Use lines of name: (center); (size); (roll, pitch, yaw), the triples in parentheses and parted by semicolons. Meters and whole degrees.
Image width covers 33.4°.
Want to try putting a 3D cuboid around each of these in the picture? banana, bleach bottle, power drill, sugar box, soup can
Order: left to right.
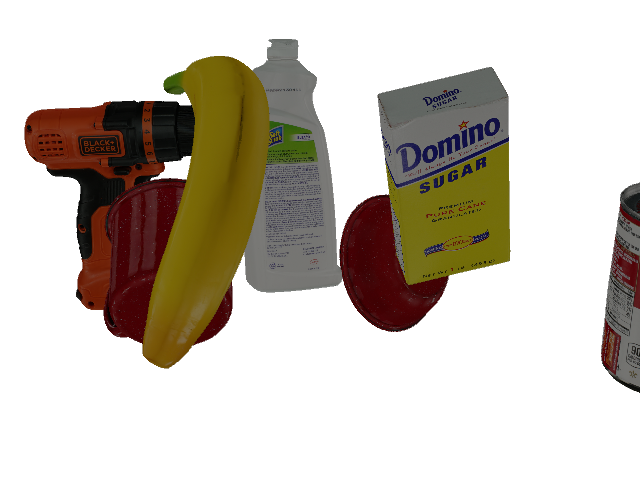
power drill: (-0.152, -0.032, 0.926); (0.184, 0.188, 0.057); (-1, 27, 3)
banana: (-0.053, -0.031, 0.516); (0.037, 0.198, 0.070); (24, -49, -25)
bleach bottle: (-0.029, -0.077, 1.084); (0.102, 0.251, 0.068); (-5, 15, -20)
sugar box: (0.101, -0.046, 0.844); (0.093, 0.048, 0.176); (-14, -43, -2)
soup can: (0.191, 0.026, 0.578); (0.068, 0.102, 0.068); (0, 24, 0)

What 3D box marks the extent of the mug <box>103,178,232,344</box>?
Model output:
mug: (-0.110, 0.025, 0.731); (0.117, 0.081, 0.093); (-35, -49, 27)

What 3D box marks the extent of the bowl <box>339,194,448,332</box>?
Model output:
bowl: (0.099, 0.023, 1.226); (0.161, 0.162, 0.055); (0, -7, -42)
